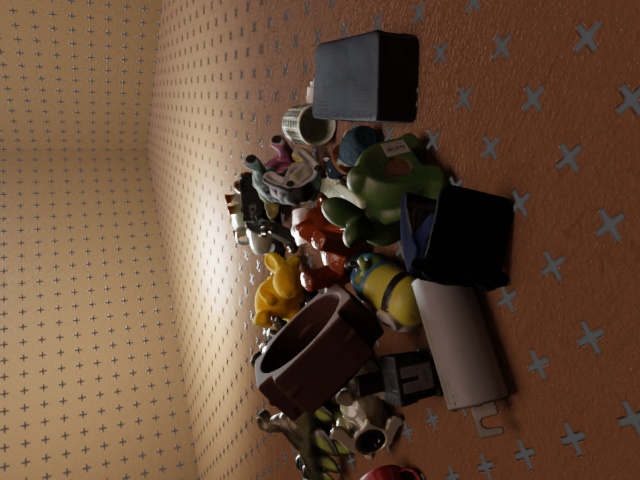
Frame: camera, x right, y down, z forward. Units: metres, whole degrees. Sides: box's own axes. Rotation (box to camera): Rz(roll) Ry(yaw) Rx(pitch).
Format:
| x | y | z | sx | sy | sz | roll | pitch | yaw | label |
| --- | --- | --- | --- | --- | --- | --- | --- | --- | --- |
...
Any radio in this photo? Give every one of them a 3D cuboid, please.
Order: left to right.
| x | y | z | sx | sy | sz | roll | pitch | yaw | label |
| --- | --- | --- | --- | --- | --- | --- | --- | --- | --- |
| 0.066 | -0.258 | 0.871 | 0.230 | 0.073 | 0.131 | 26 | 116 | 61 | radio |

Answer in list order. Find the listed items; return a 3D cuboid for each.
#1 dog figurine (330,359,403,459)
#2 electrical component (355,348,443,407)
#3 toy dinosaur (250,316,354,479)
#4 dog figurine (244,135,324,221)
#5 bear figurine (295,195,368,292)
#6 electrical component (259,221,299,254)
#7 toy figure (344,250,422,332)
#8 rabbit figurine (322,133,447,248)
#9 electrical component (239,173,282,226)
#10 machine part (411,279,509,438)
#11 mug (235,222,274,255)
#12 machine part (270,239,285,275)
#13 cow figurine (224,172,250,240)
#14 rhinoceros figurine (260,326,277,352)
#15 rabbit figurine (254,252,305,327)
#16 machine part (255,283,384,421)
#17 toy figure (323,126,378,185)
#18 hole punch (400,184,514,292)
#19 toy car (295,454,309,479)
| x | y | z | sx | sy | sz | roll | pitch | yaw | label |
| --- | --- | --- | --- | --- | --- | --- | --- | --- | --- |
| 0.063 | 0.267 | 0.958 | 0.191 | 0.121 | 0.172 | -119 | 34 | -68 | dog figurine |
| 0.114 | 0.201 | 0.783 | 0.048 | 0.119 | 0.074 | 156 | 110 | -65 | electrical component |
| -0.025 | 0.359 | 1.065 | 0.199 | 0.105 | 0.470 | 6 | 116 | 40 | toy dinosaur |
| -0.072 | -0.108 | 1.137 | 0.192 | 0.108 | 0.219 | 36 | 160 | 19 | dog figurine |
| 0.001 | -0.002 | 0.993 | 0.196 | 0.132 | 0.120 | 47 | 128 | 46 | bear figurine |
| -0.092 | -0.008 | 1.235 | 0.045 | 0.102 | 0.078 | -62 | 2 | -14 | electrical component |
| 0.102 | 0.070 | 0.835 | 0.180 | 0.082 | 0.089 | -127 | 42 | -55 | toy figure |
| 0.093 | -0.043 | 0.783 | 0.121 | 0.159 | 0.170 | 55 | 158 | 33 | rabbit figurine |
| -0.138 | -0.094 | 1.290 | 0.134 | 0.058 | 0.115 | 11 | -108 | -70 | electrical component |
| 0.176 | 0.124 | 0.684 | 0.079 | 0.079 | 0.243 | 134 | 127 | -59 | machine part |
| -0.161 | -0.008 | 1.380 | 0.107 | 0.109 | 0.081 | 94 | 154 | -49 | mug |
| -0.103 | 0.072 | 1.339 | 0.084 | 0.039 | 0.139 | -56 | 42 | 46 | machine part |
| -0.184 | -0.096 | 1.415 | 0.194 | 0.127 | 0.086 | 91 | 160 | -47 | cow figurine |
| -0.074 | 0.255 | 1.222 | 0.191 | 0.112 | 0.073 | 22 | 138 | 49 | rhinoceros figurine |
| -0.075 | 0.106 | 1.201 | 0.173 | 0.122 | 0.162 | 122 | 153 | -61 | rabbit figurine |
| -0.004 | 0.172 | 0.853 | 0.087 | 0.201 | 0.201 | 48 | 176 | -10 | machine part |
| 0.052 | -0.145 | 0.938 | 0.154 | 0.058 | 0.064 | 139 | 134 | -66 | toy figure |
| 0.157 | -0.003 | 0.649 | 0.092 | 0.142 | 0.115 | 9 | 89 | 63 | hole punch |
| -0.027 | 0.450 | 1.213 | 0.073 | 0.056 | 0.201 | 164 | 102 | -71 | toy car |
